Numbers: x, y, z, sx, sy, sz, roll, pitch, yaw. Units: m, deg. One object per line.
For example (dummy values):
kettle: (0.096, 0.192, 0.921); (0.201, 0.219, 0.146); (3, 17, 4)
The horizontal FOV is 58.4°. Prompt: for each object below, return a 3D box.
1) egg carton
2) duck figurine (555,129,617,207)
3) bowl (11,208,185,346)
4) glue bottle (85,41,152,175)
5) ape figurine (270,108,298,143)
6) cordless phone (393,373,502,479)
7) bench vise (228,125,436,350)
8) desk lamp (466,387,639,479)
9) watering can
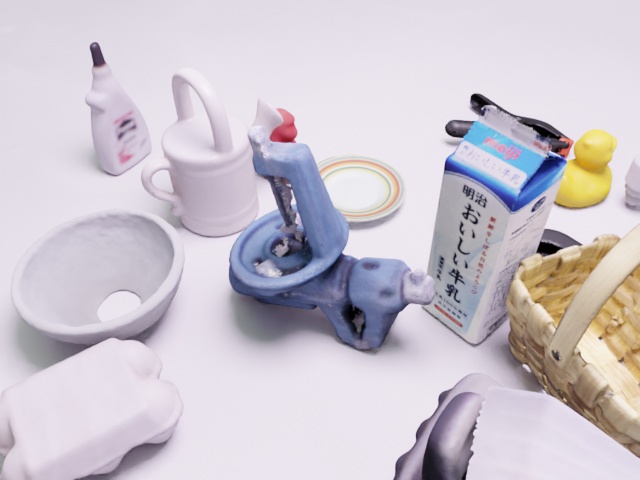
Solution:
egg carton: (-0.199, 0.152, 0.490); (0.150, 0.069, 0.107); (-27, 51, -23)
duck figurine: (0.333, -0.097, 0.719); (0.105, 0.086, 0.077); (-28, 51, -25)
bowl: (-0.217, 0.048, 0.589); (0.167, 0.075, 0.167); (0, 45, 0)
glue bottle: (-0.267, -0.171, 0.736); (0.037, 0.173, 0.078); (20, 49, 20)
ape figurine: (-0.050, -0.129, 0.750); (0.076, 0.092, 0.078); (7, 46, 8)
cordless phone: (0.112, 0.148, 0.411); (0.094, 0.185, 0.148); (24, 50, 23)
bench vise: (0.006, -0.007, 0.539); (0.207, 0.220, 0.121); (3, 46, 4)
desk lamp: (0.176, 0.194, 0.345); (0.202, 0.214, 0.118); (15, 47, 15)
watering can: (-0.124, -0.110, 0.660); (0.100, 0.194, 0.173); (22, 50, 21)
